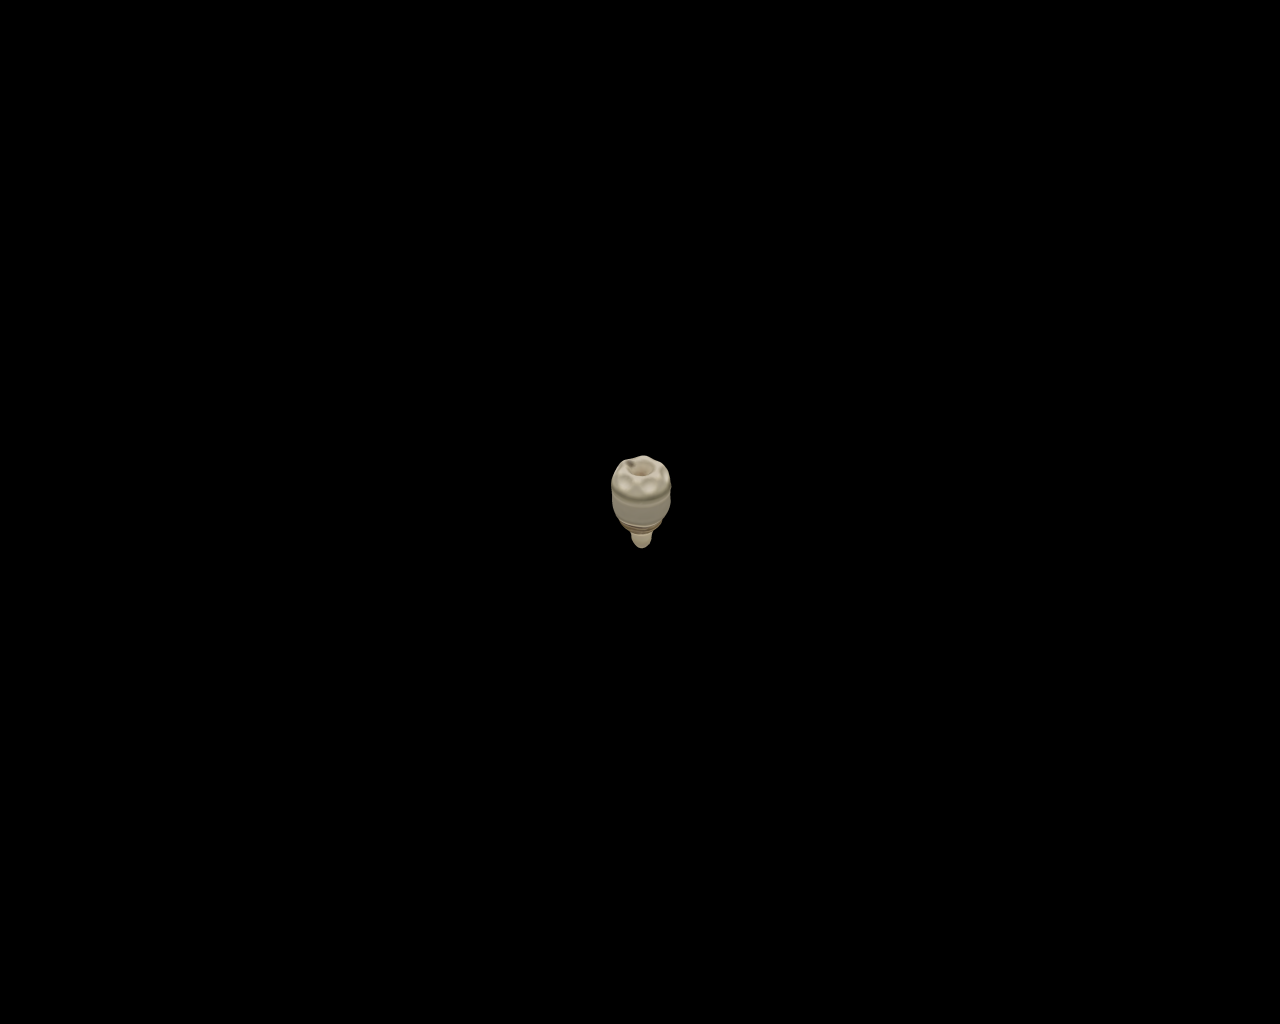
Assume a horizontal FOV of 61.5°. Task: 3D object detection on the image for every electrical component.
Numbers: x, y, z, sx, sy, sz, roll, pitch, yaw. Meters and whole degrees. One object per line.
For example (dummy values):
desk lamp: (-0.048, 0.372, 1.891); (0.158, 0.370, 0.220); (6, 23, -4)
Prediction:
electrical component: (0.001, -0.003, 0.650); (0.035, 0.061, 0.035); (0, 38, 0)
